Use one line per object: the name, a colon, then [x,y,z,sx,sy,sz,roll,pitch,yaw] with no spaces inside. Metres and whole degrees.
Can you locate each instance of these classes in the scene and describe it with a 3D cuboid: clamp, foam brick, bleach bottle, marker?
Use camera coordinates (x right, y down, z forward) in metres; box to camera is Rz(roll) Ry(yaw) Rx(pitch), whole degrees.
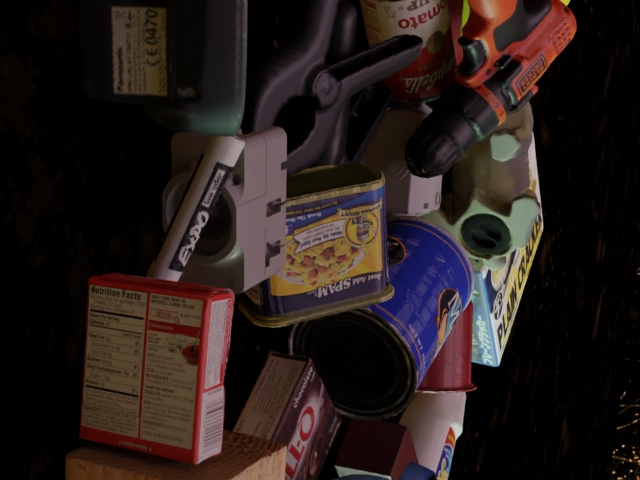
clamp: [0.010,-0.051,0.781,0.164,0.036,0.210,26,77,-72]
clamp: [0.001,-0.100,0.682,0.120,0.039,0.171,33,86,-40]
foam brick: [0.052,0.198,0.933,0.078,0.053,0.051,70,35,-45]
bleach bottle: [0.094,0.217,1.026,0.102,0.068,0.250,72,32,-46]
marker: [-0.075,-0.003,0.579,0.121,0.020,0.020,-64,158,8]

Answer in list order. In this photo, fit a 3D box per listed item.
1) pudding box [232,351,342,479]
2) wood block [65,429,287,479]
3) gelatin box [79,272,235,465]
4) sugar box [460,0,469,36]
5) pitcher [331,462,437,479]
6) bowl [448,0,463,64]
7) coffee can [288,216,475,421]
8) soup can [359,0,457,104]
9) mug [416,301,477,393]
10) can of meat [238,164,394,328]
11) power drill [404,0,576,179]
pudding box: [-0.030,0.149,0.749,0.090,0.039,0.113,68,37,-49]
wood block: [-0.082,0.213,0.583,0.090,0.091,0.206,-13,108,-65]
gelatin box: [-0.085,0.065,0.554,0.030,0.073,0.089,-5,101,-66]
sugar box: [0.168,-0.246,0.930,0.176,0.048,0.093,-59,156,-48]
pitcher: [0.038,0.239,0.752,0.243,0.145,0.149,81,-10,-61]
bowl: [0.132,-0.224,0.991,0.162,0.055,0.162,8,90,-66]
coffee can: [0.051,0.057,0.826,0.140,0.103,0.103,-49,139,-52]
soup can: [0.071,-0.169,0.850,0.102,0.069,0.068,73,33,-43]
mug: [0.094,0.091,0.971,0.117,0.093,0.081,-177,-91,-83]
can of meat: [-0.005,0.001,0.693,0.102,0.057,0.084,-12,114,-20]
power drill: [0.107,-0.156,0.798,0.184,0.057,0.187,-48,141,-11]
